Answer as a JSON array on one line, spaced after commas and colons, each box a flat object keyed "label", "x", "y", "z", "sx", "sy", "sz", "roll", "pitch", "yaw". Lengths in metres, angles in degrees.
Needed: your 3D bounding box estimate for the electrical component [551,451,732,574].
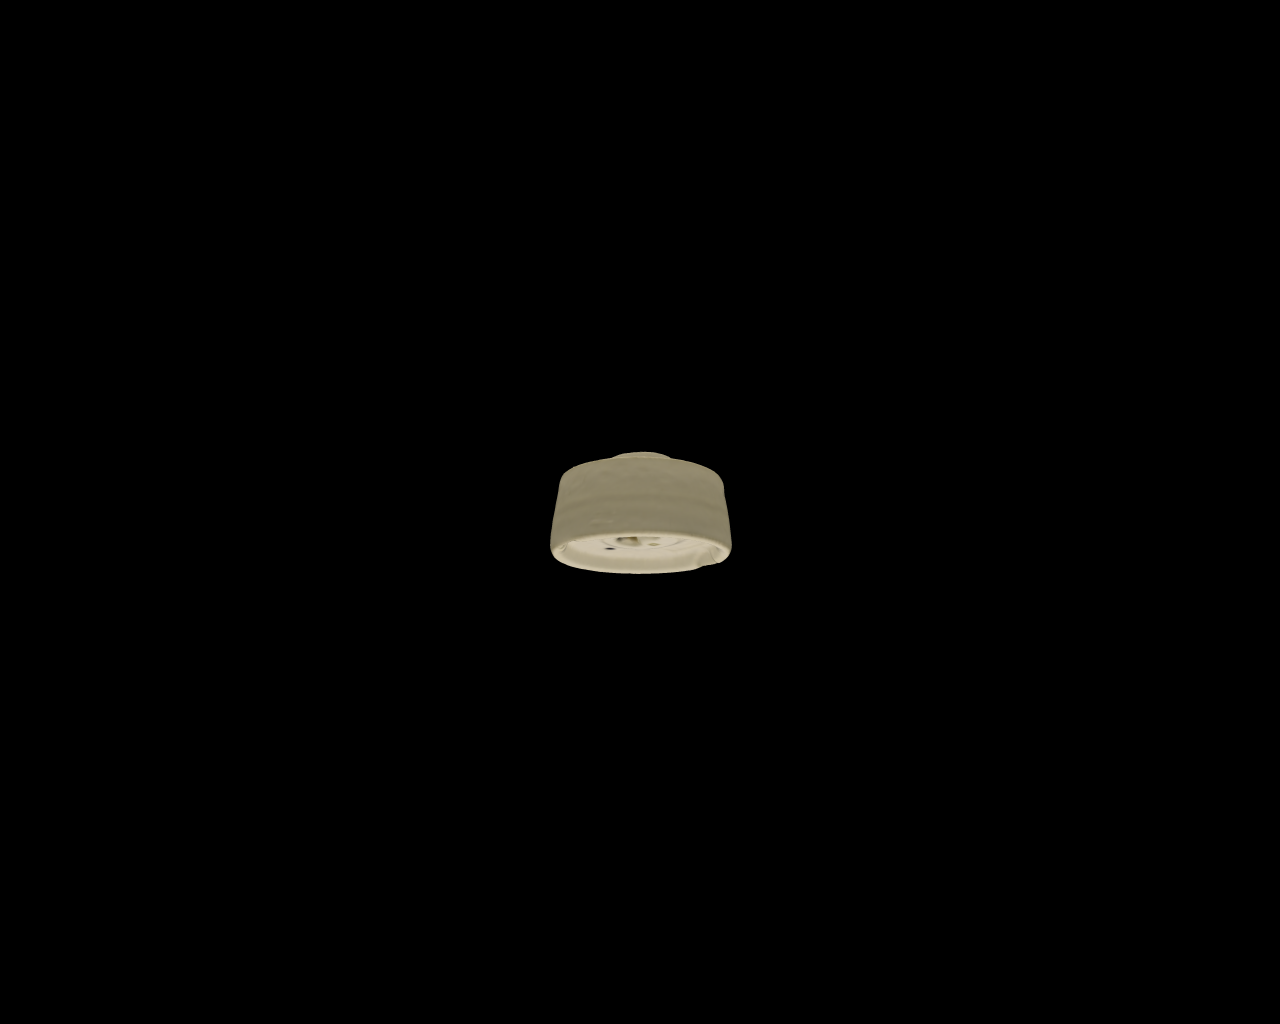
[{"label": "electrical component", "x": 0.001, "y": -0.003, "z": 0.650, "sx": 0.108, "sy": 0.060, "sz": 0.108, "roll": 0, "pitch": -15, "yaw": 0}]
